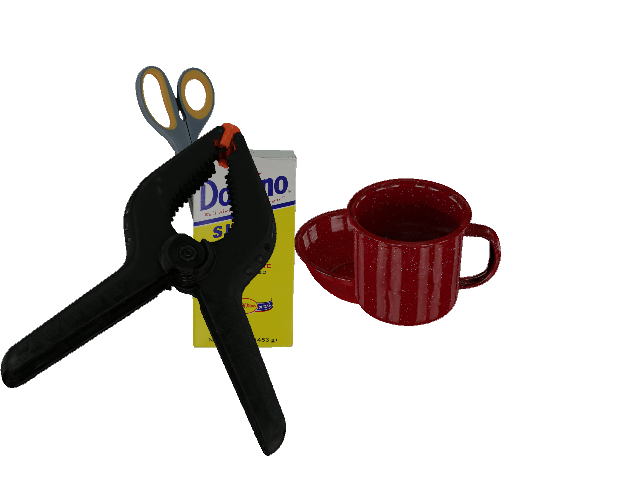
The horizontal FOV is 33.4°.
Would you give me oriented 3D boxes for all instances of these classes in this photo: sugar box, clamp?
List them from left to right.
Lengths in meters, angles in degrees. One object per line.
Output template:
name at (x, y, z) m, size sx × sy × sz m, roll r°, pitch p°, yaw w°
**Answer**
clamp at (-0.072, 0.023, 0.645) m, size 0.164 × 0.210 × 0.036 m, roll 21°, pitch -30°, yaw 2°
sugar box at (-0.069, 0.007, 0.963) m, size 0.093 × 0.176 × 0.048 m, roll -1°, pitch 14°, yaw -5°

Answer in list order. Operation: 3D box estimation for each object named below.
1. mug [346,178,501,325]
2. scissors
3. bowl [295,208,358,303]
mug at (0.078, 0.011, 0.813) m, size 0.117 × 0.081 × 0.093 m, roll 1°, pitch 34°, yaw 3°
scissors at (-0.128, -0.094, 1.118) m, size 0.096 × 0.202 × 0.016 m, roll -33°, pitch 14°, yaw -33°
bowl at (0.051, 0.024, 1.194) m, size 0.162 × 0.055 × 0.162 m, roll 1°, pitch 31°, yaw -1°
